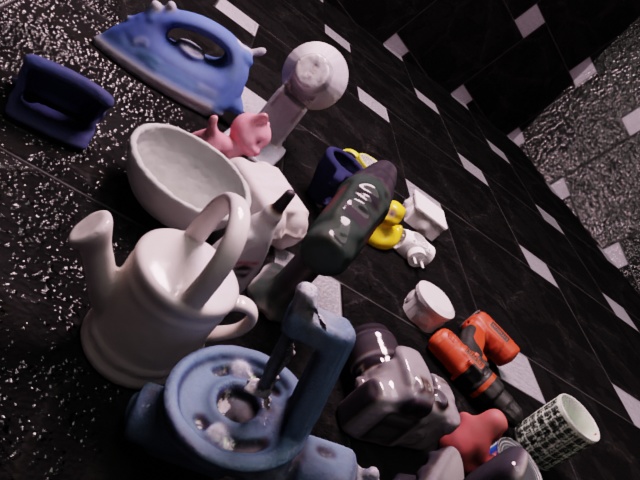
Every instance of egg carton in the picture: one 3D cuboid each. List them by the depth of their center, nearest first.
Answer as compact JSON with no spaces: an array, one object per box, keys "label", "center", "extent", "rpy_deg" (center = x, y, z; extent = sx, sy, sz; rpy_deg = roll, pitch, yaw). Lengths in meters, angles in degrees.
[{"label":"egg carton","center":[-0.085,-0.054,0.827],"extent":[0.108,0.069,0.150],"rpy_deg":[1,48,-53]}]

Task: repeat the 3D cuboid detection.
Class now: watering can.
[{"label":"watering can","center":[-0.128,0.036,0.497],"extent":[0.173,0.193,0.100],"rpy_deg":[12,39,-45]}]

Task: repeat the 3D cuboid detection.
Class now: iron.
[{"label":"iron","center":[-0.221,-0.317,0.950],"extent":[0.259,0.141,0.118],"rpy_deg":[23,32,-34]}]

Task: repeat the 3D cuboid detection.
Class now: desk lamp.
[{"label":"desk lamp","center":[-0.046,-0.241,0.994],"extent":[0.118,0.213,0.203],"rpy_deg":[39,27,-7]}]

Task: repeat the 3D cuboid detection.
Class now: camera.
[{"label":"camera","center":[0.093,0.170,0.703],"extent":[0.144,0.100,0.136],"rpy_deg":[24,32,-33]}]

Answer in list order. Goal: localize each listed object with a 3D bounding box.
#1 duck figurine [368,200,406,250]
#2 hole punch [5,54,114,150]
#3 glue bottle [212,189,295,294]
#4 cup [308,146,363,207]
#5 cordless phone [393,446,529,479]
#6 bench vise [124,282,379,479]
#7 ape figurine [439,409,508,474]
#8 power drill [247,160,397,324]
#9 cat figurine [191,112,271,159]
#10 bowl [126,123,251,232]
[{"label":"duck figurine","center":[0.124,-0.034,1.064],"extent":[0.105,0.086,0.077],"rpy_deg":[17,36,-41]},{"label":"hole punch","center":[-0.308,-0.182,0.688],"extent":[0.109,0.091,0.101],"rpy_deg":[26,31,-30]},{"label":"glue bottle","center":[-0.081,0.006,0.626],"extent":[0.078,0.173,0.037],"rpy_deg":[-1,49,-54]},{"label":"cup","center":[0.020,-0.098,1.007],"extent":[0.092,0.094,0.118],"rpy_deg":[40,27,-6]},{"label":"cordless phone","center":[0.142,0.248,0.559],"extent":[0.094,0.185,0.148],"rpy_deg":[47,27,9]},{"label":"bench vise","center":[-0.024,0.133,0.465],"extent":[0.208,0.219,0.121],"rpy_deg":[27,30,-28]},{"label":"ape figurine","center":[0.205,0.254,0.740],"extent":[0.076,0.092,0.077],"rpy_deg":[24,32,-32]},{"label":"power drill","center":[0.007,0.003,0.712],"extent":[0.076,0.208,0.230],"rpy_deg":[40,26,-4]},{"label":"cat figurine","center":[-0.128,-0.157,0.866],"extent":[0.128,0.117,0.067],"rpy_deg":[6,44,-50]},{"label":"bowl","center":[-0.173,-0.064,0.715],"extent":[0.168,0.074,0.167],"rpy_deg":[32,28,-19]}]
